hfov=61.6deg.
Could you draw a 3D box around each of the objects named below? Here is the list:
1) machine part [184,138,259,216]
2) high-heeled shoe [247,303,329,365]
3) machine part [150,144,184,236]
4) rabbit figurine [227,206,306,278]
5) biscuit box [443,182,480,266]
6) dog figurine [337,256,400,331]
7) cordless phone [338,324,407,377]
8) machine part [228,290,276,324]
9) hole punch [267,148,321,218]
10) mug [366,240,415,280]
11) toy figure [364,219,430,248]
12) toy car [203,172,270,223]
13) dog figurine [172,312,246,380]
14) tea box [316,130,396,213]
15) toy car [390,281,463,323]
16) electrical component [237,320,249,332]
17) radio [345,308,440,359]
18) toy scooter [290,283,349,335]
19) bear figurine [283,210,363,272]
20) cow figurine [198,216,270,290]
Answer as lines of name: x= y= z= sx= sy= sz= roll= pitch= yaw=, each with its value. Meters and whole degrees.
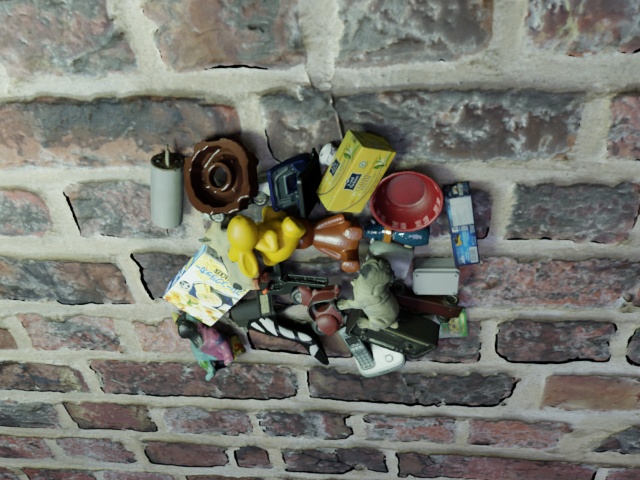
machine part: x=-0.215 y=-0.138 z=1.179 sx=0.180 sy=0.056 sz=0.179 roll=2 pitch=96 yaw=20
high-heeled shoe: x=-0.088 y=0.284 z=1.512 sx=0.145 sy=0.086 sz=0.248 roll=-31 pitch=103 yaw=7
machine part: x=-0.356 y=-0.113 z=1.253 sx=0.079 sy=0.079 sz=0.243 roll=11 pitch=129 yaw=-2
rabbit figurine: x=-0.145 y=-0.006 z=1.198 sx=0.173 sy=0.122 sz=0.162 roll=14 pitch=114 yaw=-54
biscuit box: x=0.327 y=-0.033 z=1.236 sx=0.059 sy=0.063 sz=0.202 roll=-9 pitch=127 yaw=13
dog figurine: x=0.148 y=0.130 z=1.269 sx=0.172 sy=0.121 sz=0.190 roll=27 pitch=150 yaw=-7
cordless phone: x=0.145 y=0.287 z=1.501 sx=0.147 sy=0.089 sz=0.184 roll=-23 pitch=118 yaw=23
machine part: x=-0.186 y=0.185 z=1.465 sx=0.139 sy=0.084 sz=0.039 roll=-19 pitch=163 yaw=17
hole punch: x=-0.052 y=-0.122 z=1.186 sx=0.092 sy=0.116 sz=0.142 roll=8 pitch=126 yaw=23
mug: x=0.167 y=0.047 z=1.317 sx=0.107 sy=0.081 sz=0.109 roll=19 pitch=137 yaw=5
toy figure: x=0.182 y=-0.016 z=1.271 sx=0.155 sy=0.064 sz=0.057 roll=6 pitch=166 yaw=8
toy car: x=-0.185 y=-0.098 z=1.242 sx=0.202 sy=0.073 sz=0.056 roll=-19 pitch=119 yaw=21
dog figurine: x=-0.325 y=0.272 z=1.537 sx=0.108 sy=0.191 sz=0.219 roll=-36 pitch=86 yaw=13
tea box: x=0.075 y=-0.143 z=1.150 sx=0.098 sy=0.068 sz=0.169 roll=0 pitch=134 yaw=-35
toy car: x=0.267 y=0.160 z=1.401 sx=0.202 sy=0.053 sz=0.089 roll=11 pitch=133 yaw=4
electrical component: x=-0.209 y=0.226 z=1.533 sx=0.063 sy=0.021 sz=0.093 roll=-8 pitch=126 yaw=12
radio: x=0.187 y=0.234 z=1.420 sx=0.230 sy=0.073 sz=0.131 roll=22 pitch=147 yaw=-7
toy scooter: x=0.018 y=0.175 z=1.434 sx=0.135 sy=0.075 sz=0.183 roll=-25 pitch=116 yaw=24
bear figurine: x=-0.003 y=-0.005 z=1.264 sx=0.196 sy=0.132 sz=0.120 roll=5 pitch=112 yaw=-3
cow figurine: x=-0.212 y=0.032 z=1.311 sx=0.127 sy=0.085 sz=0.194 roll=-12 pitch=107 yaw=22
